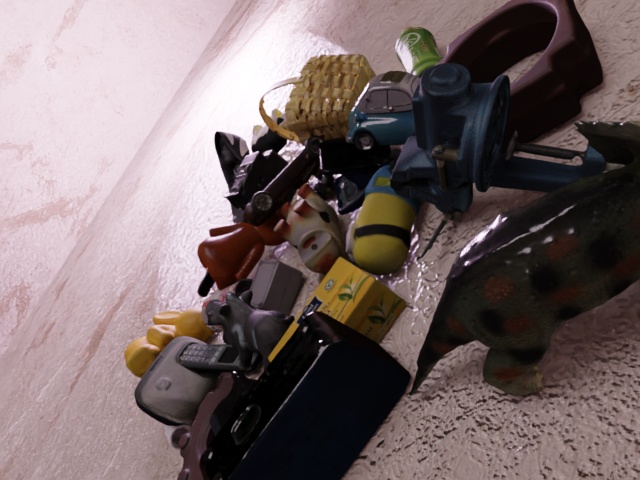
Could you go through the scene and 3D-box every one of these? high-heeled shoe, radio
[{"bbox_3d":[-0.191,-0.135,1.176,0.086,0.145,0.249,-34,33,32],"label":"high-heeled shoe"},{"bbox_3d":[-0.018,0.200,0.587,0.229,0.131,0.073,-54,32,-1],"label":"radio"}]

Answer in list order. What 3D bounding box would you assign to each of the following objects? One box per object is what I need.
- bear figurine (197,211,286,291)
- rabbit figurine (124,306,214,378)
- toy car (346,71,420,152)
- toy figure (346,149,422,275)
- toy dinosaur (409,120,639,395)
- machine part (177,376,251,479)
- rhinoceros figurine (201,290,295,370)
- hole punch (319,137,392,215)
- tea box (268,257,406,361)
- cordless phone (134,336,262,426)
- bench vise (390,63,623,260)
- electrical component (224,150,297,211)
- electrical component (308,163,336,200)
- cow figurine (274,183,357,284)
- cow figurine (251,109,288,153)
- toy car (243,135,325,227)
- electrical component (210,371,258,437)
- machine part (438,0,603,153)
[{"bbox_3d":[-0.125,0.004,0.989,0.196,0.120,0.131,-34,-19,-16],"label":"bear figurine"},{"bbox_3d":[-0.263,0.190,0.998,0.173,0.121,0.162,-42,19,-9],"label":"rabbit figurine"},{"bbox_3d":[0.112,-0.198,0.807,0.162,0.102,0.109,4,40,31],"label":"toy car"},{"bbox_3d":[0.095,-0.039,0.733,0.089,0.082,0.180,-2,55,53],"label":"toy figure"},{"bbox_3d":[0.187,0.017,0.431,0.405,0.192,0.131,-39,30,21],"label":"toy dinosaur"},{"bbox_3d":[-0.123,0.271,0.739,0.179,0.056,0.179,-34,34,28],"label":"machine part"},{"bbox_3d":[-0.108,0.130,0.794,0.073,0.112,0.190,-36,26,-32],"label":"rhinoceros figurine"},{"bbox_3d":[0.064,-0.110,0.863,0.116,0.092,0.142,-12,33,7],"label":"hole punch"},{"bbox_3d":[0.020,0.117,0.688,0.169,0.068,0.098,-56,30,-3],"label":"tea box"},{"bbox_3d":[-0.183,0.222,0.848,0.184,0.088,0.146,-9,31,31],"label":"cordless phone"},{"bbox_3d":[0.193,-0.082,0.580,0.241,0.223,0.129,13,47,24],"label":"bench vise"},{"bbox_3d":[-0.110,-0.108,1.064,0.058,0.114,0.134,-3,58,51],"label":"electrical component"},{"bbox_3d":[-0.003,-0.104,0.976,0.078,0.045,0.102,-40,31,19],"label":"electrical component"},{"bbox_3d":[-0.002,-0.002,0.813,0.085,0.127,0.195,-47,15,14],"label":"cow figurine"},{"bbox_3d":[-0.097,-0.244,1.236,0.167,0.068,0.098,-26,45,44],"label":"cow figurine"},{"bbox_3d":[-0.054,-0.101,0.916,0.202,0.053,0.089,-48,3,-18],"label":"toy car"},{"bbox_3d":[-0.089,0.216,0.632,0.119,0.074,0.048,-63,35,10],"label":"electrical component"},{"bbox_3d":[0.245,-0.213,0.699,0.201,0.087,0.201,-28,36,37],"label":"machine part"}]
